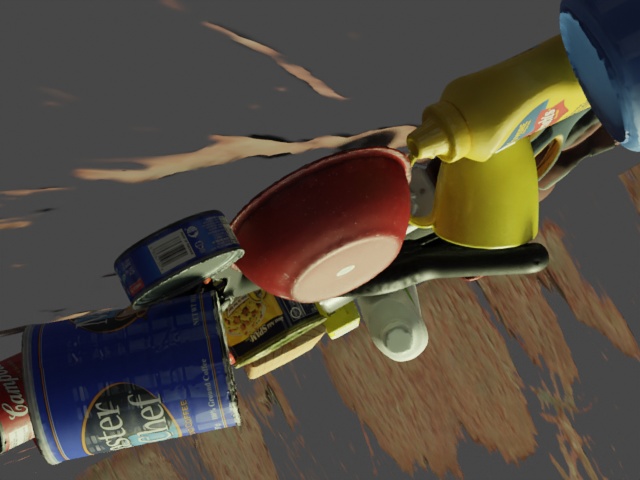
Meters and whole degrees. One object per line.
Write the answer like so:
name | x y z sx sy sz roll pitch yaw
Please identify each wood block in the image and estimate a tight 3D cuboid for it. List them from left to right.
wood block | -0.059 0.096 1.215 0.090 0.091 0.206 -27 173 -9

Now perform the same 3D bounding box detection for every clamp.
clamp | -0.084 0.039 0.883 0.120 0.039 0.171 -50 169 -21
clamp | 0.085 0.020 0.933 0.209 0.036 0.165 -13 -169 -15

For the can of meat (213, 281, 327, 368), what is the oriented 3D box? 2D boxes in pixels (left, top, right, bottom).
can of meat | -0.057 0.064 1.030 0.102 0.084 0.057 -33 171 34

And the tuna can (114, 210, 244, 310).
tuna can | -0.097 0.013 0.733 0.086 0.034 0.086 -28 173 -4

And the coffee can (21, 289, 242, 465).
coffee can | -0.135 0.099 0.779 0.140 0.103 0.103 -11 171 -5

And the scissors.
scissors | 0.223 -0.130 0.944 0.202 0.016 0.096 -50 134 -2

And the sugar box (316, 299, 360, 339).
sugar box | 0.007 0.065 1.240 0.048 0.093 0.176 -27 172 -4

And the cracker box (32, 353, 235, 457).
cracker box | -0.201 0.149 1.145 0.213 0.072 0.164 -28 174 -6

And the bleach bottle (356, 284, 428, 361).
bleach bottle | 0.070 0.064 1.148 0.068 0.102 0.251 -32 -170 6

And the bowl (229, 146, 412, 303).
bowl | 0.008 0.000 0.799 0.162 0.055 0.162 -23 157 -10

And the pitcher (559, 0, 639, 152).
pitcher | 0.271 -0.153 0.641 0.243 0.145 0.149 -25 161 5

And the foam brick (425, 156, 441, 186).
foam brick | 0.141 -0.065 0.995 0.051 0.053 0.078 -26 174 -17

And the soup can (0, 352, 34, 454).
soup can | -0.226 0.120 0.862 0.102 0.068 0.069 -24 172 -32

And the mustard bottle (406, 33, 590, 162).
mustard bottle | 0.143 -0.101 0.736 0.191 0.058 0.096 -25 172 -18

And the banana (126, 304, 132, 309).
banana | -0.155 0.076 0.961 0.069 0.037 0.198 -9 169 -5

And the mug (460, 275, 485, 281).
mug | 0.149 -0.011 1.163 0.082 0.117 0.093 -39 164 32
